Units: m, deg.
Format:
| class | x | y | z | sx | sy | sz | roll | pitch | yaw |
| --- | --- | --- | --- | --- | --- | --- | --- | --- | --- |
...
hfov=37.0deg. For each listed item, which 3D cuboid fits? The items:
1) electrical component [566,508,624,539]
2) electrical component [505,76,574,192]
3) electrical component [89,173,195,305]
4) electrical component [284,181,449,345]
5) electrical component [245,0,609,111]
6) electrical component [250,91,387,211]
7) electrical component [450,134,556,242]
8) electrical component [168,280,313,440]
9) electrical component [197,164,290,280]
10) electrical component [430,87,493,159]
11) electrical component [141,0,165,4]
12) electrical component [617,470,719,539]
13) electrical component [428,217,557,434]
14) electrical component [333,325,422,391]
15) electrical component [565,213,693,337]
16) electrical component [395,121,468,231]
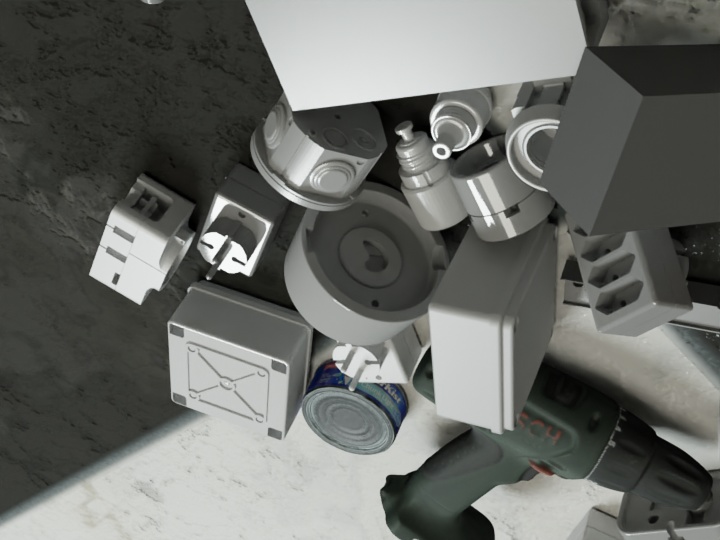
| class | x | y | z | sx | sy | sz | roll | pitch | yaw |
| --- | --- | --- | --- | --- | --- | --- | --- | --- | --- |
| electrical component | 0.195 | 0.253 | 0.897 | 0.047 | 0.076 | 0.065 | 24 | 137 | 5 |
| electrical component | 0.118 | -0.083 | 0.632 | 0.058 | 0.057 | 0.078 | -3 | 129 | 29 |
| electrical component | -0.167 | -0.021 | 0.840 | 0.056 | 0.050 | 0.089 | 31 | 137 | -3 |
| electrical component | 0.000 | 0.000 | 0.738 | 0.108 | 0.108 | 0.060 | 33 | 143 | -5 |
| electrical component | 0.034 | -0.159 | 0.600 | 0.186 | 0.060 | 0.105 | -2 | 129 | 28 |
| electrical component | -0.025 | -0.082 | 0.691 | 0.080 | 0.080 | 0.051 | 33 | 131 | -5 |
| electrical component | 0.089 | -0.053 | 0.678 | 0.055 | 0.055 | 0.047 | -14 | 120 | 35 |
| electrical component | -0.099 | 0.076 | 0.893 | 0.109 | 0.056 | 0.108 | 18 | 136 | 10 |
| electrical component | -0.092 | -0.024 | 0.779 | 0.047 | 0.076 | 0.065 | 28 | 137 | -1 |
| electrical component | 0.058 | -0.089 | 0.653 | 0.035 | 0.061 | 0.035 | 14 | 135 | 15 |
| electrical component | -0.130 | -0.195 | 0.662 | 0.043 | 0.043 | 0.062 | 17 | 138 | 11 |
| electrical component | 0.256 | 0.198 | 0.830 | 0.095 | 0.053 | 0.059 | -17 | 121 | 38 |
| electrical component | 0.090 | 0.033 | 0.719 | 0.056 | 0.108 | 0.108 | 12 | 135 | 21 |
| electrical component | 0.003 | 0.056 | 0.808 | 0.047 | 0.075 | 0.083 | -2 | 129 | 28 |
| electrical component | 0.179 | -0.004 | 0.671 | 0.076 | 0.083 | 0.047 | 8 | 151 | -38 |
| electrical component | 0.045 | -0.062 | 0.702 | 0.040 | 0.040 | 0.078 | -10 | 124 | 33 |
